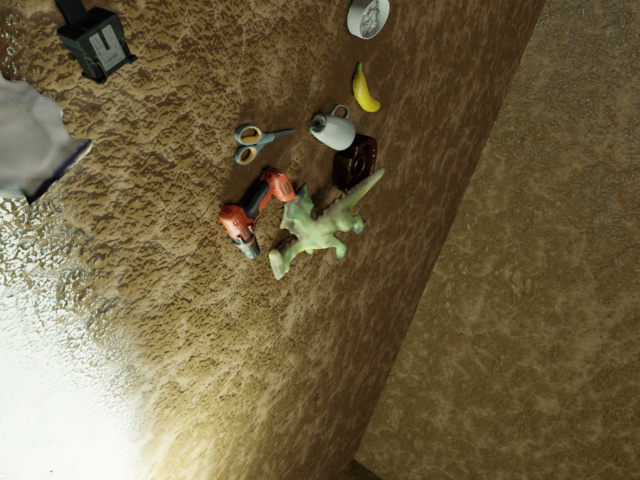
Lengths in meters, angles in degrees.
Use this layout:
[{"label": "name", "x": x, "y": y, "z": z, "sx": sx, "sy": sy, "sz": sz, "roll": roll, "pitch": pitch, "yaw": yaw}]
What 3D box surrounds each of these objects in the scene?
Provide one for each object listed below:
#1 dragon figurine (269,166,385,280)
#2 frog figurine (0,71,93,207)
[{"label": "dragon figurine", "x": 0.004, "y": -0.069, "z": 1.368, "sx": 0.410, "sy": 0.123, "sz": 0.240, "roll": -58, "pitch": 143, "yaw": 1}, {"label": "frog figurine", "x": -0.390, "y": -0.133, "z": 0.646, "sx": 0.138, "sy": 0.123, "sz": 0.157, "roll": -48, "pitch": 114, "yaw": -12}]
